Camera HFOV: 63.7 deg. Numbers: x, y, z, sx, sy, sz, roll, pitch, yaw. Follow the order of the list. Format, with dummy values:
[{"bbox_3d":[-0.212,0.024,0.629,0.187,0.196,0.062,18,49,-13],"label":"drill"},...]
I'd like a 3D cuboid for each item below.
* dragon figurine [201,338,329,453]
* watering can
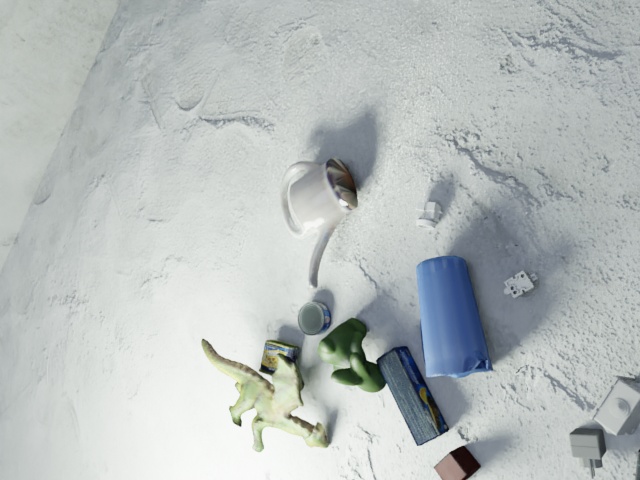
[{"bbox_3d":[-0.131,0.366,1.291,0.239,0.413,0.123,-44,-11,27],"label":"dragon figurine"},{"bbox_3d":[0.004,-0.067,1.324,0.222,0.354,0.103,-31,-27,26],"label":"watering can"}]
